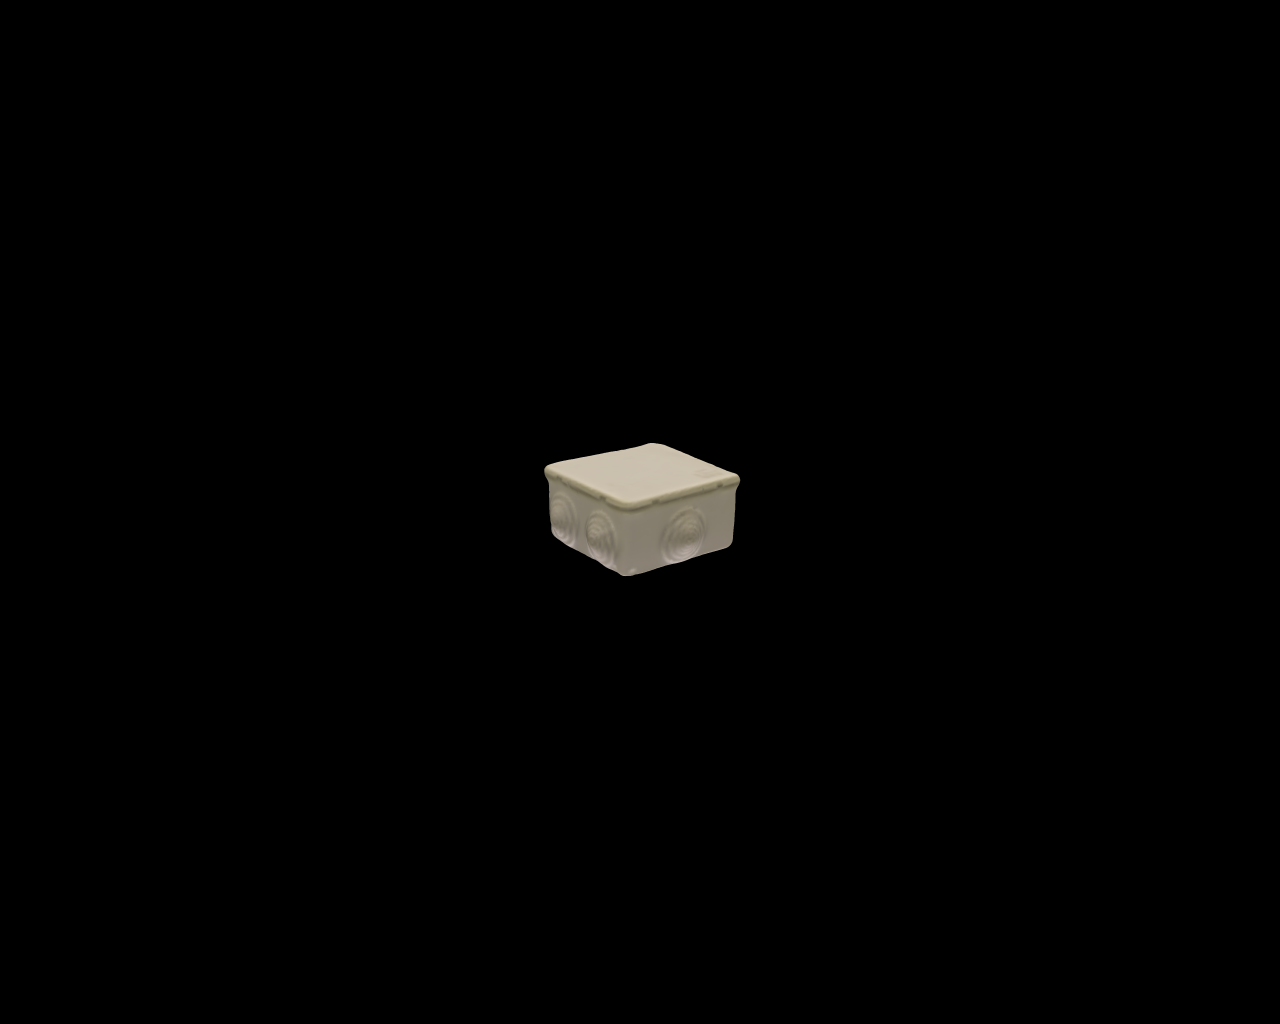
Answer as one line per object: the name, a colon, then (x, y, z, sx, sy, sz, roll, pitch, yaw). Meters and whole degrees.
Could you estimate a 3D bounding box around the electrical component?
electrical component: (0.001, -0.003, 0.650, 0.100, 0.048, 0.100, -14, 24, -33)
